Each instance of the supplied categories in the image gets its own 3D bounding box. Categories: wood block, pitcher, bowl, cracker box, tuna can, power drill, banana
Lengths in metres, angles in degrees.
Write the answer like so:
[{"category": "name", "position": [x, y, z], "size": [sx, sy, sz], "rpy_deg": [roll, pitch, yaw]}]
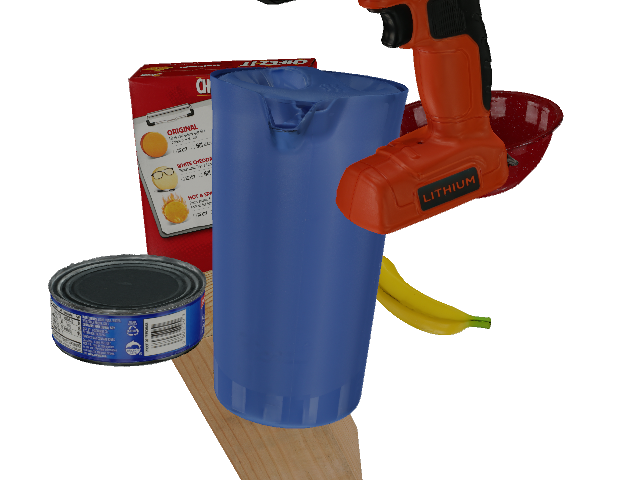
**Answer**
[{"category": "wood block", "position": [-0.042, 0.125, 0.879], "size": [0.090, 0.206, 0.091], "rpy_deg": [-18, 31, 10]}, {"category": "pitcher", "position": [-0.014, -0.001, 0.757], "size": [0.148, 0.243, 0.145], "rpy_deg": [-8, 20, -36]}, {"category": "bowl", "position": [0.127, -0.078, 0.913], "size": [0.162, 0.055, 0.162], "rpy_deg": [-8, 24, 3]}, {"category": "cracker box", "position": [-0.080, -0.055, 0.983], "size": [0.164, 0.214, 0.072], "rpy_deg": [-1, 22, 3]}, {"category": "tuna can", "position": [-0.106, 0.038, 0.591], "size": [0.086, 0.034, 0.086], "rpy_deg": [2, 19, -1]}, {"category": "power drill", "position": [0.042, -0.100, 0.580], "size": [0.184, 0.188, 0.057], "rpy_deg": [-21, 36, -24]}, {"category": "banana", "position": [0.096, 0.061, 1.165], "size": [0.069, 0.037, 0.198], "rpy_deg": [4, 19, -36]}]
